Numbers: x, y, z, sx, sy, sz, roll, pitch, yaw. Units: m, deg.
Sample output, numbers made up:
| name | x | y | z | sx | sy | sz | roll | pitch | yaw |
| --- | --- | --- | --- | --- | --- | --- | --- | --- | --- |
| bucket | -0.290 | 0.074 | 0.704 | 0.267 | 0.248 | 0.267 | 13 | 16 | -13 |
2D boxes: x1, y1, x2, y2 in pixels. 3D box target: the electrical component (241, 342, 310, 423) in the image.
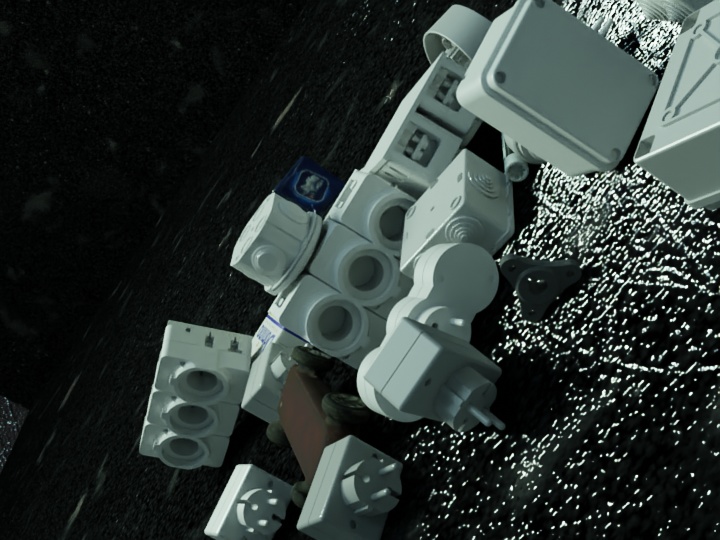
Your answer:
| name | x | y | z | sx | sy | sz | roll | pitch | yaw |
| --- | --- | --- | --- | --- | --- | --- | --- | --- | --- |
| electrical component | -0.071 | 0.101 | 1.041 | 0.076 | 0.047 | 0.065 | -48 | 19 | 32 |

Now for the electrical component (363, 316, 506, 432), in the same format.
| name | x | y | z | sx | sy | sz | roll | pitch | yaw |
| --- | --- | --- | --- | --- | --- | --- | --- | --- | --- |
| electrical component | 0.059 | 0.075 | 0.670 | 0.076 | 0.083 | 0.047 | 39 | 99 | 35 |

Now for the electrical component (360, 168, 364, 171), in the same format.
| name | x | y | z | sx | sy | sz | roll | pitch | yaw |
| --- | --- | --- | --- | --- | --- | --- | --- | --- | --- |
| electrical component | 0.010 | -0.083 | 1.144 | 0.043 | 0.043 | 0.081 | -48 | 19 | 33 |

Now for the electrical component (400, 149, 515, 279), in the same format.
| name | x | y | z | sx | sy | sz | roll | pitch | yaw |
| --- | --- | --- | --- | --- | --- | --- | --- | --- | --- |
| electrical component | 0.076 | -0.037 | 0.855 | 0.099 | 0.048 | 0.099 | -48 | 19 | 32 |

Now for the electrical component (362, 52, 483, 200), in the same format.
| name | x | y | z | sx | sy | sz | roll | pitch | yaw |
| --- | --- | --- | --- | --- | --- | --- | --- | --- | --- |
| electrical component | 0.056 | -0.116 | 0.986 | 0.105 | 0.060 | 0.186 | -61 | 5 | -8 |

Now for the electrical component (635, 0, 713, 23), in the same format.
| name | x | y | z | sx | sy | sz | roll | pitch | yaw |
| --- | --- | --- | --- | --- | --- | --- | --- | --- | --- |
| electrical component | 0.228 | -0.214 | 0.726 | 0.099 | 0.048 | 0.099 | -56 | 16 | 8 |

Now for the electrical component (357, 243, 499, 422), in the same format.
| name | x | y | z | sx | sy | sz | roll | pitch | yaw |
| --- | --- | --- | --- | --- | --- | --- | --- | --- | --- |
| electrical component | 0.055 | 0.044 | 0.762 | 0.138 | 0.052 | 0.074 | -61 | 17 | -9 |

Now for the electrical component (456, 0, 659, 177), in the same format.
| name | x | y | z | sx | sy | sz | roll | pitch | yaw |
| --- | --- | --- | --- | --- | --- | --- | --- | --- | --- |
| electrical component | 0.133 | -0.122 | 0.724 | 0.078 | 0.113 | 0.057 | -62 | 13 | -11 |

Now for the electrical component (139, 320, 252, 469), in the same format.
| name | x | y | z | sx | sy | sz | roll | pitch | yaw |
| --- | --- | --- | --- | --- | --- | --- | --- | --- | --- |
| electrical component | -0.173 | 0.135 | 1.125 | 0.061 | 0.089 | 0.150 | -92 | 18 | -51 |

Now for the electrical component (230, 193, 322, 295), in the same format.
| name | x | y | z | sx | sy | sz | roll | pitch | yaw |
| --- | --- | --- | --- | --- | --- | --- | --- | --- | --- |
| electrical component | -0.072 | -0.023 | 0.932 | 0.080 | 0.051 | 0.080 | -51 | 17 | 23 |

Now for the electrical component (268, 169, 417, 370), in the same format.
| name | x | y | z | sx | sy | sz | roll | pitch | yaw |
| --- | --- | --- | --- | --- | --- | --- | --- | --- | --- |
| electrical component | 0.000 | 0.000 | 0.938 | 0.150 | 0.089 | 0.062 | -58 | 16 | 0 |

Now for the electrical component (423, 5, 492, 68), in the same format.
| name | x | y | z | sx | sy | sz | roll | pitch | yaw |
| --- | --- | --- | --- | --- | --- | --- | --- | --- | --- |
| electrical component | 0.103 | -0.190 | 0.974 | 0.064 | 0.099 | 0.099 | -52 | 16 | 0 |

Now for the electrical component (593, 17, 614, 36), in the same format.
| name | x | y | z | sx | sy | sz | roll | pitch | yaw |
| --- | --- | --- | --- | --- | --- | --- | --- | --- | --- |
| electrical component | 0.165 | -0.159 | 0.820 | 0.079 | 0.044 | 0.077 | -55 | 16 | 10 |

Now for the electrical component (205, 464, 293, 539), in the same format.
| name | x | y | z | sx | sy | sz | roll | pitch | yaw |
| --- | --- | --- | --- | --- | --- | --- | --- | --- | --- |
| electrical component | -0.086 | 0.202 | 0.901 | 0.077 | 0.047 | 0.065 | -23 | 39 | 64 |

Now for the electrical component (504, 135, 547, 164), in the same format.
| name | x | y | z | sx | sy | sz | roll | pitch | yaw |
| --- | --- | --- | --- | --- | --- | --- | --- | --- | --- |
| electrical component | 0.134 | -0.099 | 0.808 | 0.040 | 0.040 | 0.078 | -55 | 17 | 13 |

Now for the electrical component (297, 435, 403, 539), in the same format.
| name | x | y | z | sx | sy | sz | roll | pitch | yaw |
| --- | --- | --- | --- | --- | --- | --- | --- | --- | --- |
| electrical component | 0.003 | 0.150 | 0.731 | 0.077 | 0.047 | 0.065 | -36 | 27 | 52 |

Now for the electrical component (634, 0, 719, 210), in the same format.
| name | x | y | z | sx | sy | sz | roll | pitch | yaw |
| --- | --- | --- | --- | --- | --- | --- | --- | --- | --- |
| electrical component | 0.209 | -0.098 | 0.557 | 0.109 | 0.056 | 0.108 | -26 | 36 | 62 |
